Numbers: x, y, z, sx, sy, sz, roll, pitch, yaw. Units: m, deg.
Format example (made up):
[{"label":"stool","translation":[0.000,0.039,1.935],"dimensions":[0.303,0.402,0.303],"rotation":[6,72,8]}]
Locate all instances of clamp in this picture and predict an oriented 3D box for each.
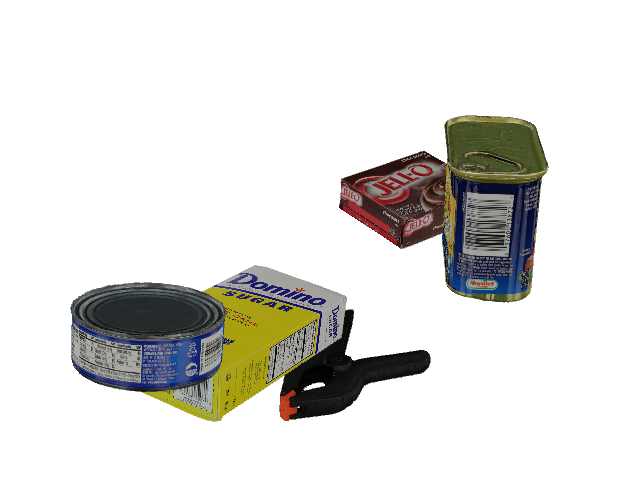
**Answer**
[{"label":"clamp","translation":[0.015,0.128,1.103],"dimensions":[0.171,0.039,0.120],"rotation":[-20,33,-33]}]

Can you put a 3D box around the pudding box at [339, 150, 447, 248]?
[{"label":"pudding box","translation":[0.088,-0.041,1.015],"dimensions":[0.113,0.039,0.090],"rotation":[-19,40,-36]}]

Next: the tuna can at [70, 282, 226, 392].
[{"label":"tuna can","translation":[-0.096,0.053,0.598],"dimensions":[0.086,0.034,0.086],"rotation":[4,16,-1]}]

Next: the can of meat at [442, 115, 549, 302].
[{"label":"can of meat","translation":[0.104,-0.021,0.656],"dimensions":[0.057,0.084,0.102],"rotation":[2,25,4]}]

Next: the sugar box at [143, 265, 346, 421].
[{"label":"sugar box","translation":[-0.063,0.072,0.813],"dimensions":[0.093,0.048,0.175],"rotation":[18,27,26]}]
